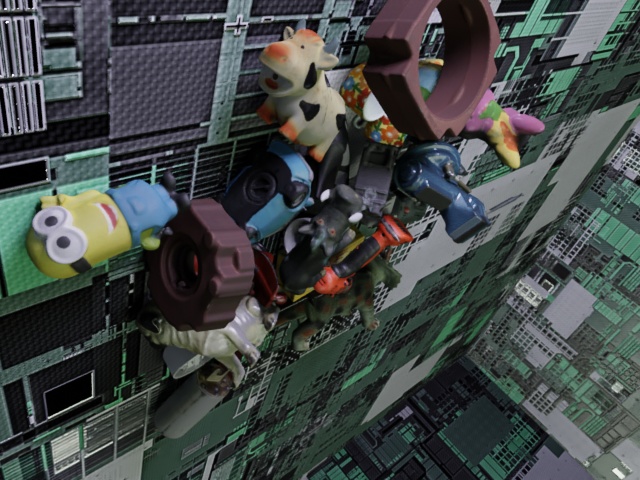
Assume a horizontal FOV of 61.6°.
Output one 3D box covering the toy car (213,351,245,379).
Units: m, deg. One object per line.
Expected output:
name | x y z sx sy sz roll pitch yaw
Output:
toy car | -0.182 0.226 1.082 0.089 0.053 0.202 -1 132 -27

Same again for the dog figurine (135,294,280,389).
dog figurine | -0.175 0.120 0.861 0.121 0.190 0.172 -56 -175 30

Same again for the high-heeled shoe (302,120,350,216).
high-heeled shoe | 0.016 -0.116 0.900 0.248 0.086 0.145 68 34 -82

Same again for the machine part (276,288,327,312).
machine part | -0.058 0.109 1.083 0.139 0.084 0.039 -25 172 -13

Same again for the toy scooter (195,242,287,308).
toy scooter | -0.124 0.057 0.835 0.184 0.135 0.075 -7 136 -49

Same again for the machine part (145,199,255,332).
machine part | -0.166 0.034 0.710 0.056 0.179 0.179 -3 132 -49

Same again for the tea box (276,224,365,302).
tea box | -0.002 0.035 1.050 0.169 0.068 0.098 -29 153 -31

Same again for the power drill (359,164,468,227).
power drill | 0.196 -0.100 1.108 0.207 0.086 0.232 -50 157 22

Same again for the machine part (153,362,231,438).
machine part | -0.251 0.315 1.051 0.243 0.079 0.079 -47 155 27

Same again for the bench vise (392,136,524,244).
bench vise | 0.212 -0.118 0.951 0.223 0.241 0.129 13 136 -29

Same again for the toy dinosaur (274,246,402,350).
toy dinosaur | 0.025 0.120 1.172 0.405 0.131 0.192 -16 125 -32

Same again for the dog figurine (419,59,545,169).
dog figurine | 0.260 -0.211 0.913 0.191 0.219 0.108 -9 133 -51

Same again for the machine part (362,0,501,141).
machine part | 0.161 -0.262 0.765 0.201 0.087 0.201 -57 137 -11

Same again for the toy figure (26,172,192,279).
toy figure | -0.243 -0.015 0.625 0.180 0.082 0.089 -29 147 -35

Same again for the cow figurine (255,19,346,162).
cow figurine | -0.018 -0.190 0.690 0.127 0.086 0.194 -54 158 4

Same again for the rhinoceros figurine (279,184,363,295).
rhinoceros figurine | -0.002 -0.002 0.805 0.190 0.073 0.112 -54 167 27

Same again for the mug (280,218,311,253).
mug | -0.010 0.001 0.963 0.110 0.080 0.107 -9 179 38

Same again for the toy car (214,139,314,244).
toy car | -0.072 -0.055 0.778 0.161 0.109 0.102 -47 153 6

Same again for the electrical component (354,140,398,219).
electrical component | 0.087 -0.096 0.891 0.134 0.058 0.114 -12 118 -86
